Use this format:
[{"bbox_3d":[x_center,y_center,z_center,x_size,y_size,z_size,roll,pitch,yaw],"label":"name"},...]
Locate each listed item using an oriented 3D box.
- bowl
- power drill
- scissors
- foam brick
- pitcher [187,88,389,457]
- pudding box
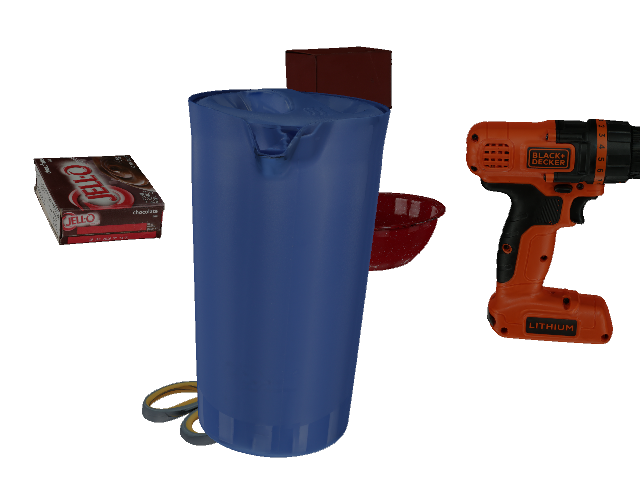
[{"bbox_3d":[0.047,-0.007,1.086,0.162,0.055,0.162,-2,14,0],"label":"bowl"},{"bbox_3d":[0.212,-0.009,0.888,0.184,0.188,0.057,3,19,11],"label":"power drill"},{"bbox_3d":[-0.069,0.148,1.020,0.201,0.016,0.096,-11,32,-28],"label":"scissors"},{"bbox_3d":[0.016,-0.137,0.913,0.078,0.051,0.053,-8,17,-28],"label":"foam brick"},{"bbox_3d":[-0.026,0.016,0.744,0.148,0.243,0.145,-10,21,-40],"label":"pitcher"},{"bbox_3d":[-0.197,-0.037,0.936,0.089,0.039,0.114,-4,26,-26],"label":"pudding box"}]
